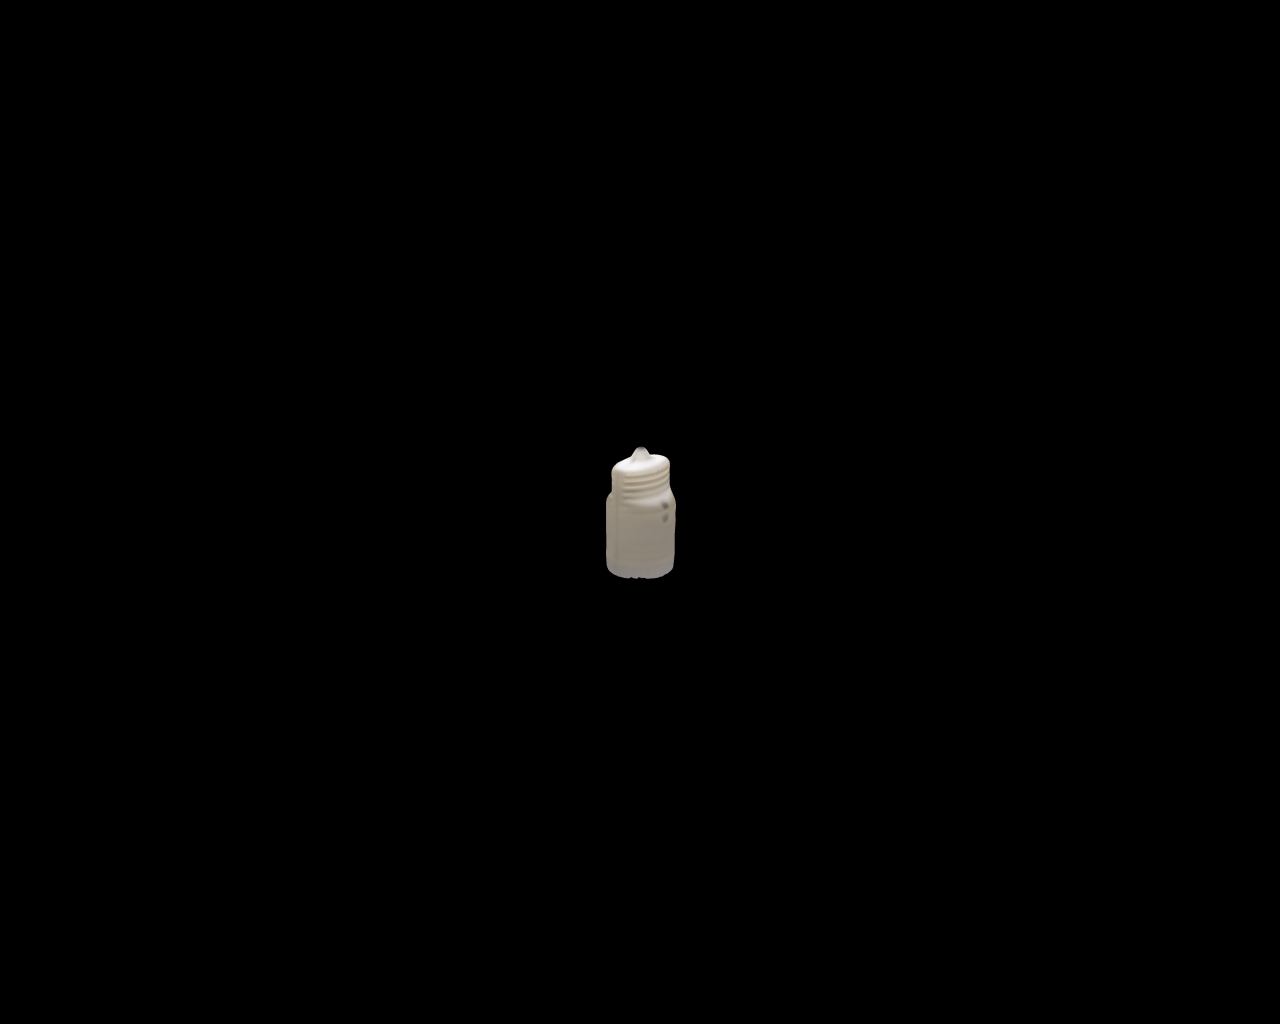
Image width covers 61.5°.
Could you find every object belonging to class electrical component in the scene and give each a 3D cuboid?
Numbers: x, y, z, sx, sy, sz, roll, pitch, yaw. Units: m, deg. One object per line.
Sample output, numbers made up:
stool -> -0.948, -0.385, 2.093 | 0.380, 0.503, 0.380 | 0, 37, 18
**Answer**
electrical component -> 0.001, -0.003, 0.650 | 0.043, 0.080, 0.043 | 0, 21, 0
